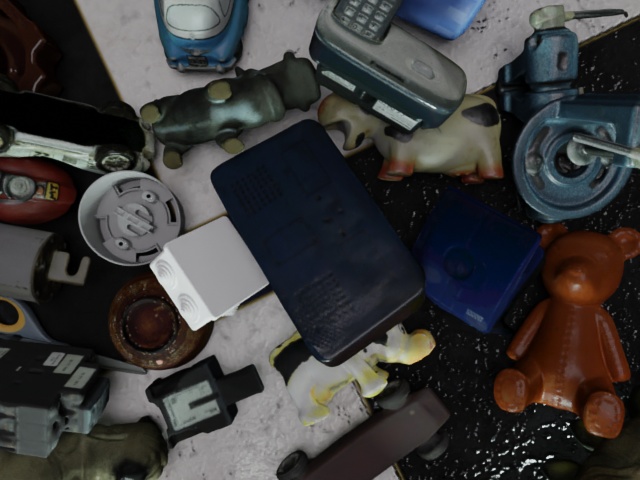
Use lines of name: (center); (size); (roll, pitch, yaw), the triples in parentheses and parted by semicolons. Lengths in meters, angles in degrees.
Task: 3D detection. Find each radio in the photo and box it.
radio: (-0.001, -0.002, 0.544); (0.131, 0.073, 0.230); (-32, 73, -2)

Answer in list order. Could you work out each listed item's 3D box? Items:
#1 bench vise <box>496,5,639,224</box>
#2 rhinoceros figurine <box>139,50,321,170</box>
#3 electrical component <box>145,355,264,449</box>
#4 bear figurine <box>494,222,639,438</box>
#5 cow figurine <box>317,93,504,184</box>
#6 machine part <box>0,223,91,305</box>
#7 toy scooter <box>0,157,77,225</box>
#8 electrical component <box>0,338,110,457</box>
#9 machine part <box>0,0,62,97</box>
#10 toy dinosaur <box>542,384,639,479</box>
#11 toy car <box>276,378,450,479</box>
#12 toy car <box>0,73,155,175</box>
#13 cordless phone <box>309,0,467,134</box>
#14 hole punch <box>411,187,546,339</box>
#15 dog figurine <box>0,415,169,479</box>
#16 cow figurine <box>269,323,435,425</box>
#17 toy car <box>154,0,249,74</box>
bench vise: (0.245, -0.113, 0.504); (0.129, 0.241, 0.223); (4, 105, -4)
rhinoceros figurine: (-0.092, -0.137, 0.564); (0.190, 0.112, 0.073); (-15, 113, 13)
electrical component: (-0.119, 0.165, 0.582); (0.119, 0.048, 0.074); (-26, 90, -1)
bear figurine: (0.259, 0.077, 0.547); (0.120, 0.132, 0.195); (12, 96, 28)
cow figurine: (0.095, -0.127, 0.570); (0.195, 0.085, 0.127); (4, 87, -3)
machine part: (-0.367, 0.016, 0.571); (0.243, 0.079, 0.079); (11, 89, -1)
toy scooter: (-0.354, -0.060, 0.544); (0.184, 0.135, 0.075); (7, 88, -1)
electrical component: (-0.286, 0.154, 0.537); (0.134, 0.115, 0.058); (9, 109, -2)
machine part: (-0.375, -0.190, 0.586); (0.179, 0.056, 0.179); (0, 90, 0)
toy dinosaur: (0.350, 0.197, 0.507); (0.472, 0.198, 0.105); (-23, 88, 0)
toy car: (0.047, 0.228, 0.579); (0.202, 0.053, 0.089); (-39, 94, 4)
toy car: (-0.270, -0.113, 0.547); (0.201, 0.056, 0.073); (8, 58, -31)
cordless phone: (0.086, -0.204, 0.488); (0.146, 0.089, 0.184); (29, 86, -5)
hole punch: (0.154, 0.020, 0.545); (0.142, 0.092, 0.116); (35, 87, 28)
dog figurine: (-0.264, 0.231, 0.525); (0.191, 0.172, 0.121); (-7, 100, 7)
cow figurine: (0.034, 0.120, 0.577); (0.167, 0.068, 0.098); (-29, 81, -2)
toy car: (-0.131, -0.264, 0.565); (0.109, 0.103, 0.161); (4, 87, 1)
